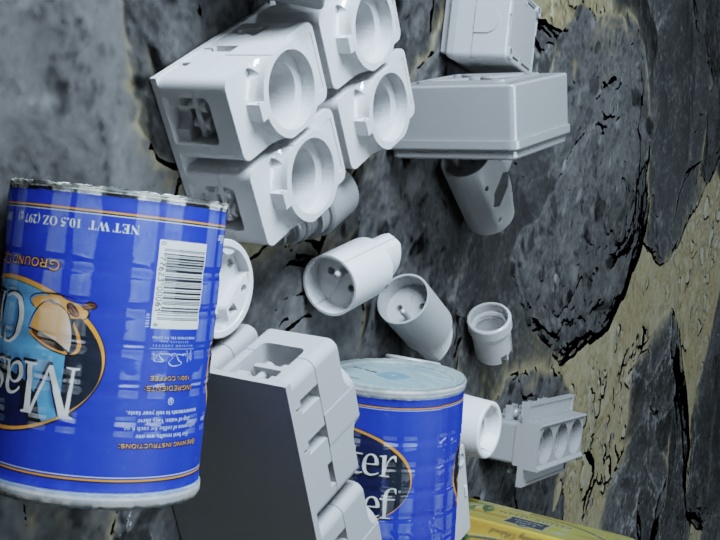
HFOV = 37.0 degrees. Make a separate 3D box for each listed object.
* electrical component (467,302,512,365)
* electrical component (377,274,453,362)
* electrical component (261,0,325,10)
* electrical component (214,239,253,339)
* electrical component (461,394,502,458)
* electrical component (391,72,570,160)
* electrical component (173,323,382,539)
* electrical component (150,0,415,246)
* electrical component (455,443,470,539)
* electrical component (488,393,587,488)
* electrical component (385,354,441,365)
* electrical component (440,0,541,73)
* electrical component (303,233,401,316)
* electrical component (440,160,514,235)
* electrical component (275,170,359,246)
[{"bbox_3d":[0.119,0.059,0.976,0.040,0.040,0.046,-56,146,-37],"label":"electrical component"},{"bbox_3d":[0.050,0.041,0.852,0.081,0.043,0.043,49,55,-51],"label":"electrical component"},{"bbox_3d":[-0.049,-0.180,0.631,0.076,0.066,0.047,85,17,-82],"label":"electrical component"},{"bbox_3d":[-0.095,0.008,0.602,0.055,0.047,0.055,-18,112,-56],"label":"electrical component"},{"bbox_3d":[0.092,0.135,0.938,0.055,0.047,0.055,-18,111,-57],"label":"electrical component"},{"bbox_3d":[0.092,-0.120,0.827,0.109,0.109,0.056,-24,114,-55],"label":"electrical component"},{"bbox_3d":[-0.054,0.125,0.636,0.060,0.105,0.186,-41,129,-48],"label":"electrical component"},{"bbox_3d":[-0.035,-0.106,0.666,0.186,0.060,0.105,-47,134,-44],"label":"electrical component"},{"bbox_3d":[0.049,0.191,0.876,0.100,0.048,0.099,-31,121,-52],"label":"electrical component"},{"bbox_3d":[0.171,0.163,1.058,0.121,0.063,0.078,3,94,-59],"label":"electrical component"},{"bbox_3d":[0.037,0.096,0.841,0.045,0.045,0.055,17,82,-59],"label":"electrical component"},{"bbox_3d":[0.110,-0.197,0.894,0.096,0.061,0.061,4,92,-67],"label":"electrical component"},{"bbox_3d":[0.000,0.000,0.761,0.081,0.043,0.043,-27,119,-55],"label":"electrical component"},{"bbox_3d":[0.107,-0.084,0.922,0.079,0.043,0.077,-65,145,-28],"label":"electrical component"},{"bbox_3d":[-0.033,-0.039,0.702,0.078,0.040,0.040,-45,132,-46],"label":"electrical component"}]
